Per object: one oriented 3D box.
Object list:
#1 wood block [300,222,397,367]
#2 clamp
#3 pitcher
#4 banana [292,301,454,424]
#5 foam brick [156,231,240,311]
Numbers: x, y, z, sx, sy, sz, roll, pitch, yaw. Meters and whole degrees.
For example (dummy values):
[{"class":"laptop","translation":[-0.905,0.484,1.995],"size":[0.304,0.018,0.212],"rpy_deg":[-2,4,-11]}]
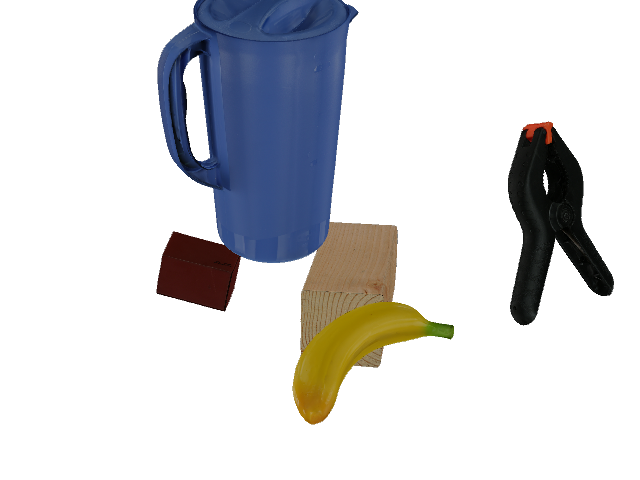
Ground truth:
[{"class":"wood block","translation":[0.037,0.058,1.244],"size":[0.091,0.090,0.206],"rpy_deg":[4,23,7]},{"class":"clamp","translation":[0.193,-0.012,0.919],"size":[0.120,0.171,0.039],"rpy_deg":[-26,11,-39]},{"class":"pitcher","translation":[-0.052,-0.100,0.959],"size":[0.149,0.243,0.145],"rpy_deg":[8,36,9]},{"class":"banana","translation":[0.028,0.085,0.832],"size":[0.070,0.037,0.197],"rpy_deg":[14,25,34]},{"class":"foam brick","translation":[-0.129,0.033,1.133],"size":[0.078,0.051,0.053],"rpy_deg":[15,31,1]}]
